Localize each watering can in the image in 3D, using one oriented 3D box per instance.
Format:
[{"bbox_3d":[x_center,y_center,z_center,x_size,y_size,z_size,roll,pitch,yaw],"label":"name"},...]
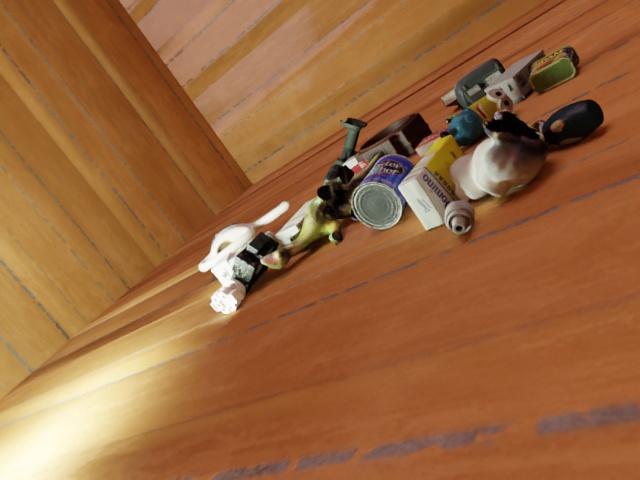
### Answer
[{"bbox_3d":[-0.247,-0.015,1.672,0.349,0.103,0.225,-38,12,-8],"label":"watering can"}]

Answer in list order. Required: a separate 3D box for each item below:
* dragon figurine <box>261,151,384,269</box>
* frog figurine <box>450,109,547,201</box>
[{"bbox_3d":[0.004,-0.063,1.258,0.239,0.122,0.418,-33,9,48],"label":"dragon figurine"},{"bbox_3d":[0.273,-0.110,0.806,0.140,0.123,0.156,-65,-5,-51],"label":"frog figurine"}]
